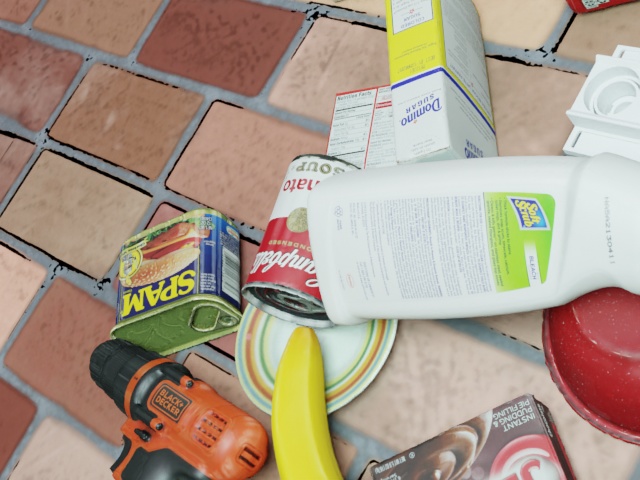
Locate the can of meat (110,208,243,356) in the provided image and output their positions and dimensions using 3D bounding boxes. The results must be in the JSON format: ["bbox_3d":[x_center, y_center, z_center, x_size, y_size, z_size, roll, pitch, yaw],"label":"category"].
[{"bbox_3d":[-0.108,0.033,0.818,0.102,0.057,0.084,-21,52,25],"label":"can of meat"}]

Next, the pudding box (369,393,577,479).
[{"bbox_3d":[0.094,0.154,0.621,0.114,0.039,0.090,-30,51,17],"label":"pudding box"}]

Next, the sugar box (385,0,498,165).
[{"bbox_3d":[0.084,-0.108,0.741,0.048,0.093,0.176,-16,56,28],"label":"sugar box"}]

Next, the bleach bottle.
[{"bbox_3d":[0.106,0.003,0.609,0.251,0.067,0.102,0,107,43],"label":"bleach bottle"}]

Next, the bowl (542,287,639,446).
[{"bbox_3d":[0.195,0.034,0.610,0.162,0.055,0.162,-16,57,26],"label":"bowl"}]

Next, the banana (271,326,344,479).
[{"bbox_3d":[0.004,0.137,0.660,0.070,0.037,0.198,-40,42,7],"label":"banana"}]

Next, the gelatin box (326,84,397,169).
[{"bbox_3d":[0.043,-0.071,0.791,0.073,0.030,0.089,-6,61,33],"label":"gelatin box"}]

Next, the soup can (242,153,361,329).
[{"bbox_3d":[-0.005,0.001,0.729,0.069,0.068,0.102,4,65,36],"label":"soup can"}]

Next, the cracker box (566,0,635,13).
[{"bbox_3d":[0.245,-0.274,0.742,0.164,0.072,0.213,-10,58,29],"label":"cracker box"}]

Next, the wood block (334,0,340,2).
[{"bbox_3d":[0.082,-0.275,0.840,0.206,0.090,0.090,-12,59,29],"label":"wood block"}]

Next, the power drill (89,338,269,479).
[{"bbox_3d":[-0.142,0.166,0.725,0.185,0.057,0.187,22,74,46],"label":"power drill"}]
